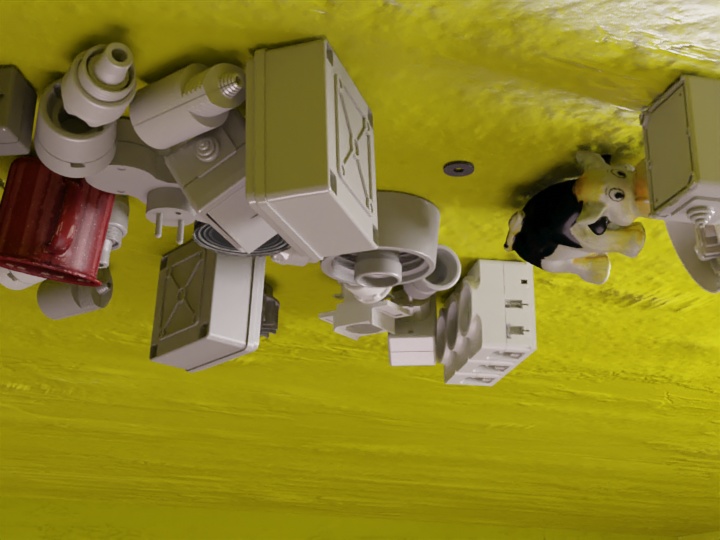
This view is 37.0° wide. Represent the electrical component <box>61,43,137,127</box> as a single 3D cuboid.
[{"bbox_3d":[-0.161,-0.120,0.675,0.043,0.043,0.062,11,156,-27],"label":"electrical component"}]

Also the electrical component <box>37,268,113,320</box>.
[{"bbox_3d":[-0.277,0.022,1.069,0.081,0.043,0.043,-13,156,33],"label":"electrical component"}]

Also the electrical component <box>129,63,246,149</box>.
[{"bbox_3d":[-0.107,-0.110,0.699,0.081,0.043,0.043,-15,155,37],"label":"electrical component"}]

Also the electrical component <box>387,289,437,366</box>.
[{"bbox_3d":[0.053,0.043,1.091,0.047,0.083,0.075,-2,122,6],"label":"electrical component"}]

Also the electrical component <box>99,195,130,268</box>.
[{"bbox_3d":[-0.214,-0.033,0.888,0.043,0.062,0.043,0,160,0],"label":"electrical component"}]

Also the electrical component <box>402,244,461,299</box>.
[{"bbox_3d":[0.064,0.005,1.021,0.044,0.044,0.065,5,164,-13],"label":"electrical component"}]

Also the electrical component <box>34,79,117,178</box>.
[{"bbox_3d":[-0.191,-0.097,0.724,0.055,0.055,0.047,6,155,-15],"label":"electrical component"}]

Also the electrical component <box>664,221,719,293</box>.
[{"bbox_3d":[0.277,-0.032,0.837,0.064,0.099,0.099,-8,159,4],"label":"electrical component"}]

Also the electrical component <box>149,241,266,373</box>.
[{"bbox_3d":[-0.141,0.029,0.993,0.056,0.108,0.109,19,153,-35],"label":"electrical component"}]

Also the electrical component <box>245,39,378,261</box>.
[{"bbox_3d":[-0.029,-0.075,0.700,0.056,0.108,0.108,-8,159,15],"label":"electrical component"}]

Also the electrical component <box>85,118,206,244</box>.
[{"bbox_3d":[-0.141,-0.056,0.807,0.138,0.073,0.052,18,154,-39],"label":"electrical component"}]

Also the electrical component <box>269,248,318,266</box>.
[{"bbox_3d":[-0.049,-0.020,0.962,0.061,0.035,0.035,8,159,-24],"label":"electrical component"}]

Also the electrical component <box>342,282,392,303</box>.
[{"bbox_3d":[0.000,0.000,1.004,0.048,0.048,0.062,-12,150,30],"label":"electrical component"}]

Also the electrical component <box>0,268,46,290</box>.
[{"bbox_3d":[-0.294,-0.014,0.956,0.047,0.055,0.055,-16,155,29],"label":"electrical component"}]

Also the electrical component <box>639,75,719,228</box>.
[{"bbox_3d":[0.232,-0.072,0.719,0.061,0.096,0.061,5,160,-14],"label":"electrical component"}]

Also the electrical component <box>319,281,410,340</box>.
[{"bbox_3d":[0.004,0.032,1.060,0.081,0.063,0.042,-12,159,31],"label":"electrical component"}]

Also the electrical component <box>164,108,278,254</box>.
[{"bbox_3d":[-0.085,-0.060,0.743,0.062,0.061,0.096,-35,154,3],"label":"electrical component"}]

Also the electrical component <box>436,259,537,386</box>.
[{"bbox_3d":[0.123,0.056,1.088,0.062,0.089,0.150,4,160,-9],"label":"electrical component"}]

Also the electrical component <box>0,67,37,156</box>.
[{"bbox_3d":[-0.266,-0.110,0.698,0.083,0.047,0.075,-2,159,7],"label":"electrical component"}]

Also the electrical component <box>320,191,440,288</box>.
[{"bbox_3d":[0.015,-0.019,0.926,0.108,0.060,0.108,0,160,0],"label":"electrical component"}]
